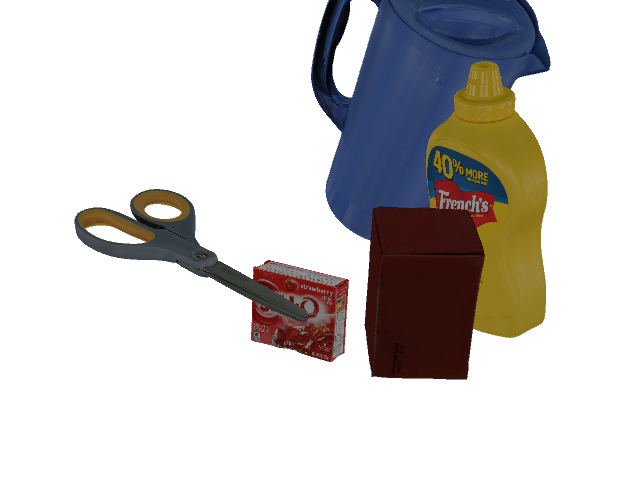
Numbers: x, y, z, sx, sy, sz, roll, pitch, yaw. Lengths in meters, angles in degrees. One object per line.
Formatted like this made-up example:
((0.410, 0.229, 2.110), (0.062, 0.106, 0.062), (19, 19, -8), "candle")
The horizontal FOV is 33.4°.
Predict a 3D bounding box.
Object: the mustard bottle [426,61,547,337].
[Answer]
((0.116, -0.032, 0.752), (0.058, 0.192, 0.096), (-21, 32, -30), "mustard bottle")

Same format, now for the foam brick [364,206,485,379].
((0.052, 0.027, 0.557), (0.053, 0.078, 0.051), (2, 30, -3), "foam brick")

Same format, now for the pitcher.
((0.075, -0.116, 0.935), (0.144, 0.149, 0.243), (-12, -37, -29), "pitcher")

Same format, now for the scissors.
((-0.080, 0.004, 0.761), (0.202, 0.016, 0.096), (16, 34, 20), "scissors")

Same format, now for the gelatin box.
((-0.020, 0.064, 0.973), (0.089, 0.073, 0.030), (13, 20, 26), "gelatin box")
